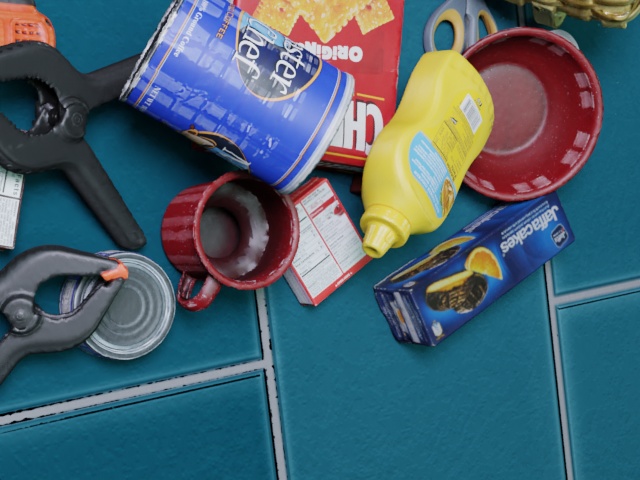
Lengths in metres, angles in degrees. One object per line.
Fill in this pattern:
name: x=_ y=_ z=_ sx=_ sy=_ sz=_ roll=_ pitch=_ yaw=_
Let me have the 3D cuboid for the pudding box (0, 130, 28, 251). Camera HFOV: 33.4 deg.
pudding box: x=-0.269 y=-0.045 z=0.762 sx=0.113 sy=0.039 sz=0.090 roll=12 pitch=80 yaw=-33

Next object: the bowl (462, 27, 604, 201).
bowl: x=0.181 y=-0.120 z=1.007 sx=0.162 sy=0.055 sz=0.162 roll=-2 pitch=104 yaw=-8

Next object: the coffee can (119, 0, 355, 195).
coffee can: x=-0.060 y=-0.111 z=0.779 sx=0.140 sy=0.103 sz=0.102 roll=29 pitch=74 yaw=-15

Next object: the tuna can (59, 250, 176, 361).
tuna can: x=-0.157 y=0.051 z=0.831 sx=0.086 sy=0.034 sz=0.086 roll=0 pitch=90 yaw=-31

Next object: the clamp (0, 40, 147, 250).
clamp: x=-0.183 y=-0.097 z=0.782 sx=0.209 sy=0.036 sz=0.164 roll=27 pitch=75 yaw=-50

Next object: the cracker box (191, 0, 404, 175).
cracker box: x=-0.013 y=-0.172 z=0.900 sx=0.163 sy=0.072 sz=0.214 roll=6 pitch=87 yaw=-31

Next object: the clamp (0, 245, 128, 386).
clamp: x=-0.225 y=0.046 z=0.769 sx=0.171 sy=0.039 sz=0.120 roll=-33 pitch=109 yaw=-10

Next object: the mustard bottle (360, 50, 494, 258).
mustard bottle: x=0.083 y=-0.063 z=0.892 sx=0.096 sy=0.058 sz=0.191 roll=56 pitch=51 yaw=-38

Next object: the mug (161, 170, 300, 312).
mug: x=-0.080 y=0.004 z=0.850 sx=0.093 sy=0.082 sz=0.117 roll=30 pitch=74 yaw=-27

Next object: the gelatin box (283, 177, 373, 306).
gelatin box: x=-0.006 y=0.001 z=0.927 sx=0.073 sy=0.030 sz=0.089 roll=-39 pitch=109 yaw=-24

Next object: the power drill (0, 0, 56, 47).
power drill: x=-0.279 y=-0.212 z=0.749 sx=0.184 sy=0.057 sz=0.188 roll=-2 pitch=93 yaw=-35

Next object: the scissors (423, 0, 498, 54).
scissors: x=0.131 y=-0.250 z=1.022 sx=0.096 sy=0.016 sz=0.202 roll=-12 pitch=96 yaw=-31

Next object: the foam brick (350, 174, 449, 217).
foam brick: x=0.077 y=-0.056 z=0.965 sx=0.078 sy=0.051 sz=0.053 roll=20 pitch=78 yaw=-29
